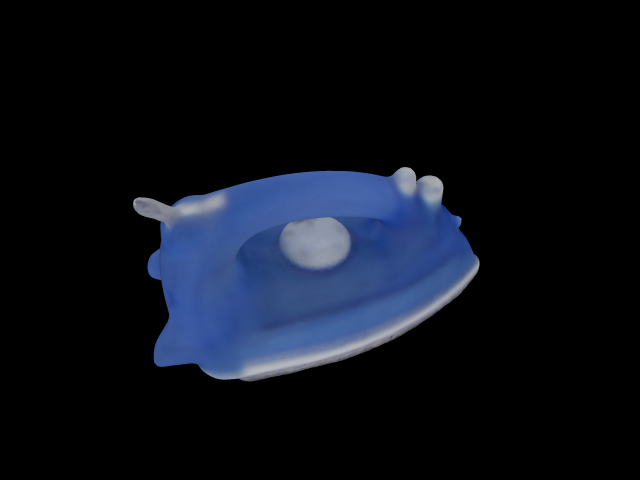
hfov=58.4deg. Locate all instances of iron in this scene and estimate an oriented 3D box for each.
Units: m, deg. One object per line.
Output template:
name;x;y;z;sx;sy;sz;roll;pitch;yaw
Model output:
iron;0.004;0.001;0.400;0.258;0.141;0.118;-12;50;-10
